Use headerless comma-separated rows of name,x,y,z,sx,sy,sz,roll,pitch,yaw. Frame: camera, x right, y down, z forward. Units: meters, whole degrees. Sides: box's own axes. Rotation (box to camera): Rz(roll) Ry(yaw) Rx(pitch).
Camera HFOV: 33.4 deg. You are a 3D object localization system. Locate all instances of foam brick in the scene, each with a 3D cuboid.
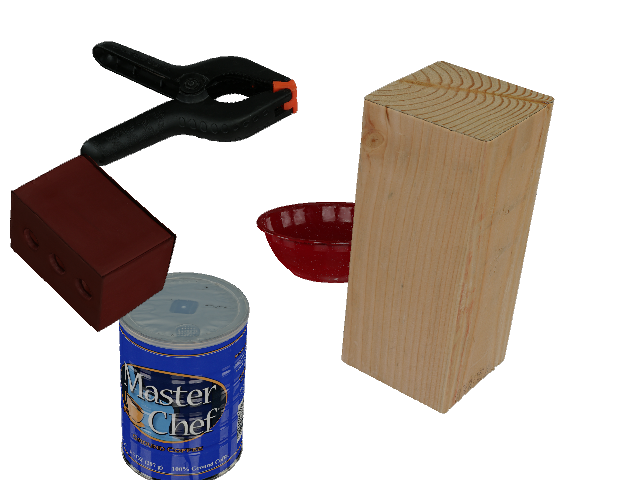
foam brick,-0.128,0.001,0.595,0.078,0.053,0.051,40,51,18

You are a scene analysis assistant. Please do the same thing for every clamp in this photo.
clamp,-0.107,-0.118,0.842,0.171,0.120,0.039,-8,-28,-8

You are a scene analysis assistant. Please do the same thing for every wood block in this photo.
wood block,0.081,-0.002,0.717,0.091,0.206,0.090,25,37,30

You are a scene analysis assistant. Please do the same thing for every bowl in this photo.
bowl,0.014,0.005,1.110,0.162,0.055,0.162,0,16,0

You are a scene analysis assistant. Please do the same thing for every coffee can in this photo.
coffee can,-0.111,0.111,0.864,0.103,0.140,0.103,3,29,-2
